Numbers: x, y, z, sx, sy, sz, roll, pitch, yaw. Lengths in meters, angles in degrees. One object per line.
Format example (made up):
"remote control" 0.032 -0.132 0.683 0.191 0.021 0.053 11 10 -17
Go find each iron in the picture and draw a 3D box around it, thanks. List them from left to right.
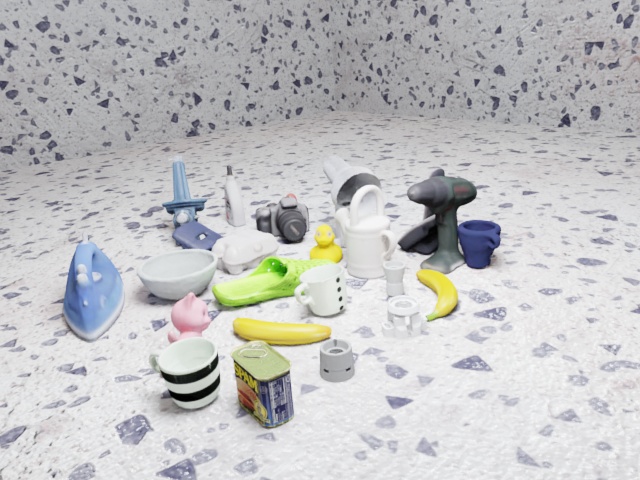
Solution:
"iron" -0.457 0.082 1.131 0.119 0.141 0.257 -10 21 -17

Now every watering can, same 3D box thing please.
"watering can" 0.097 -0.024 1.239 0.172 0.194 0.101 7 23 29

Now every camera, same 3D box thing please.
"camera" -0.093 -0.052 1.492 0.143 0.101 0.136 -8 20 -10

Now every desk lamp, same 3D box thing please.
"desk lamp" 0.062 -0.093 1.408 0.118 0.214 0.202 -12 21 -20

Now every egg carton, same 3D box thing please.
"egg carton" -0.175 0.025 1.340 0.107 0.069 0.151 15 27 42

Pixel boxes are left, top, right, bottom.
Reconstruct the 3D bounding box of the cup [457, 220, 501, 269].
"cup" 0.347 0.016 1.226 0.092 0.095 0.117 -11 21 -17

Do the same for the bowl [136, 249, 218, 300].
"bowl" -0.293 0.080 1.203 0.167 0.075 0.167 -4 20 2

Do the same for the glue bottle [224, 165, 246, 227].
"glue bottle" -0.249 -0.128 1.627 0.037 0.173 0.077 -16 23 -30

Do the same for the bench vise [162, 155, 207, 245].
"bench vise" -0.353 -0.109 1.525 0.122 0.220 0.206 -14 22 -25

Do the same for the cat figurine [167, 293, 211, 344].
"cat figurine" -0.220 0.146 0.943 0.067 0.118 0.128 0 20 11

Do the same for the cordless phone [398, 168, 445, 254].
"cordless phone" 0.249 -0.071 1.354 0.093 0.185 0.148 12 25 37

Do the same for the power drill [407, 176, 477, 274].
"power drill" 0.262 -0.040 1.230 0.075 0.208 0.230 13 26 39

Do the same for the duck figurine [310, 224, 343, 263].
"duck figurine" 0.012 0.005 1.336 0.077 0.086 0.104 -2 20 5

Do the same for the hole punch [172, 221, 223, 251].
"hole punch" -0.287 0.007 1.380 0.100 0.091 0.109 4 22 22

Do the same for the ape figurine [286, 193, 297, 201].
"ape figurine" -0.081 -0.085 1.594 0.077 0.092 0.076 6 22 25
